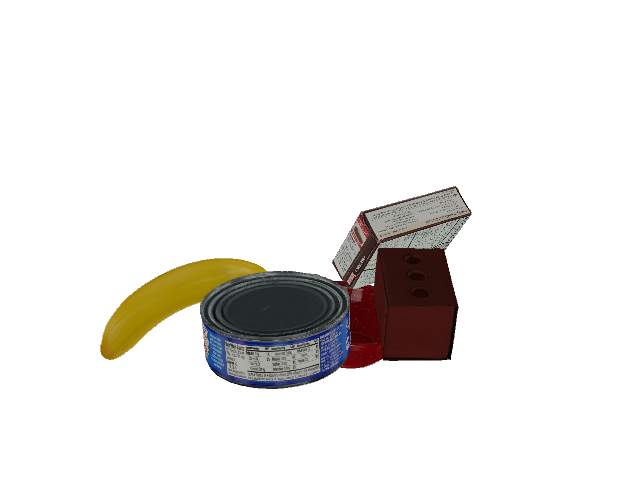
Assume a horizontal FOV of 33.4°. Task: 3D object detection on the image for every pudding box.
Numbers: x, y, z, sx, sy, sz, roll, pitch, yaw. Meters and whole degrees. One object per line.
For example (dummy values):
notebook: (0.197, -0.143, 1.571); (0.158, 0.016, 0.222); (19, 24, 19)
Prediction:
pudding box: (0.077, -0.002, 1.018); (0.113, 0.039, 0.090); (-18, -26, -29)

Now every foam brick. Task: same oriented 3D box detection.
foam brick: (0.070, 0.046, 0.794); (0.053, 0.051, 0.078); (0, 32, -4)

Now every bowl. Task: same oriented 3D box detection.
bowl: (0.033, 0.109, 1.302); (0.162, 0.055, 0.162); (4, 25, -2)

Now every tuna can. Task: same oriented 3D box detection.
tuna can: (-0.025, 0.050, 0.611); (0.086, 0.034, 0.086); (-2, 23, 1)

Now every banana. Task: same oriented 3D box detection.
banana: (-0.128, 0.058, 0.981); (0.198, 0.069, 0.037); (-19, 25, 14)
